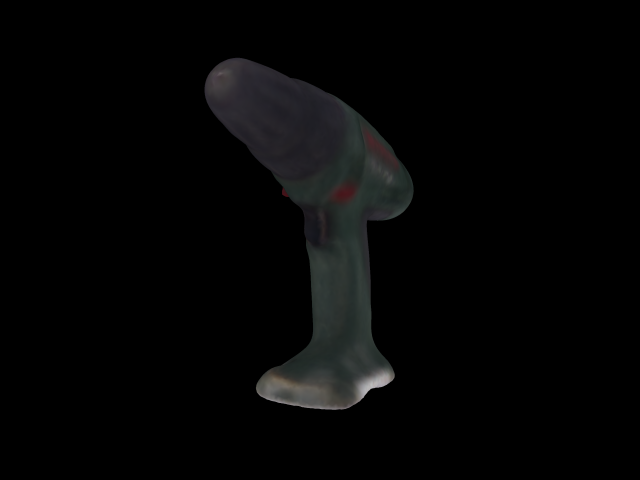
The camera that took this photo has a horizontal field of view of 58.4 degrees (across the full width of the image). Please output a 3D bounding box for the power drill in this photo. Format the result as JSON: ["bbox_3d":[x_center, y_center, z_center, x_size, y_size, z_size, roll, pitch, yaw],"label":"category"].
[{"bbox_3d":[0.004,0.001,0.400,0.075,0.208,0.230,1,3,28],"label":"power drill"}]
